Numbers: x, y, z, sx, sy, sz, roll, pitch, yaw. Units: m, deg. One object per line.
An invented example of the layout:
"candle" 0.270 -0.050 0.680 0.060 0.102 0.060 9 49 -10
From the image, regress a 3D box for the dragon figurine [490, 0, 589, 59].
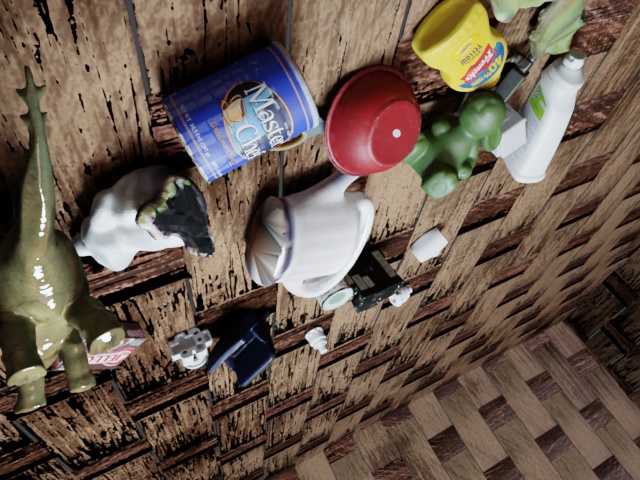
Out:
"dragon figurine" 0.394 -0.362 0.730 0.412 0.124 0.238 -7 155 -31

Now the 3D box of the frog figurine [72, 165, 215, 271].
"frog figurine" -0.223 -0.025 0.637 0.159 0.123 0.137 -6 174 31

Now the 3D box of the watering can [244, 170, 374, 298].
"watering can" 0.002 -0.041 0.814 0.225 0.106 0.340 -7 127 -37
